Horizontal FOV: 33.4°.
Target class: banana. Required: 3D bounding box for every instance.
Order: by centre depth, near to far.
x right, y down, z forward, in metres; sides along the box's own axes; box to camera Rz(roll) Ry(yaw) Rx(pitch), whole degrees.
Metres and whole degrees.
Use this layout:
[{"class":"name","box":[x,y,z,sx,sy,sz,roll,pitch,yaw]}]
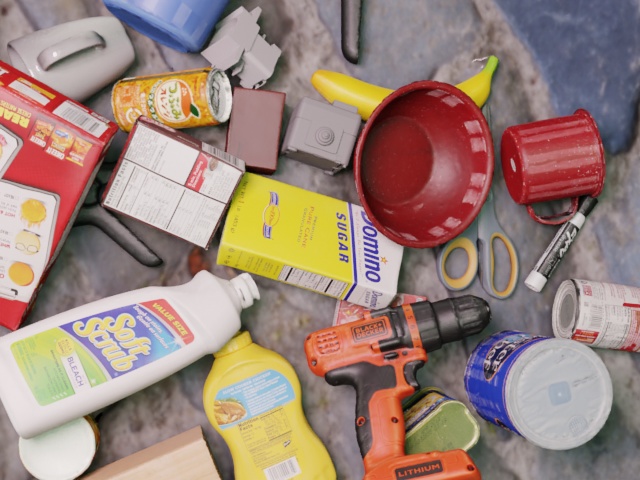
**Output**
[{"class":"banana","box":[0.090,-0.145,1.089,0.197,0.037,0.069,-5,70,-10]}]

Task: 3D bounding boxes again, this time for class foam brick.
[{"class":"foam brick","box":[-0.066,-0.107,1.056,0.053,0.051,0.078,8,88,-7]}]

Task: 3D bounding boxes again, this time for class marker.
[{"class":"marker","box":[0.254,0.000,1.115,0.020,0.020,0.121,35,84,-6]}]

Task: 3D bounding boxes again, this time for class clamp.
[{"class":"clamp","box":[-0.220,-0.036,1.038,0.171,0.039,0.120,3,85,-7]},{"class":"clamp","box":[0.039,-0.294,1.082,0.164,0.036,0.210,-41,92,-7]}]

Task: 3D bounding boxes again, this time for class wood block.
[{"class":"wood block","box":[-0.190,0.262,1.008,0.206,0.091,0.090,-22,92,-9]}]

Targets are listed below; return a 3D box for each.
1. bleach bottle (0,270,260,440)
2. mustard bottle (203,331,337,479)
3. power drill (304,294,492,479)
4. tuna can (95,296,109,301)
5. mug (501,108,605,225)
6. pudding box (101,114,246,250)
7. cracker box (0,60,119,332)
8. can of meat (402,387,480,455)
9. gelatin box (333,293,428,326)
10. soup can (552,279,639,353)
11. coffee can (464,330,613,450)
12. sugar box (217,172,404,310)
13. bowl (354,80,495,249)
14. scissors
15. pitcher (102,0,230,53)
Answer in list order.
[{"class":"bleach bottle","box":[-0.177,0.088,0.992,0.250,0.068,0.102,-25,78,-14]},{"class":"mustard bottle","box":[-0.061,0.166,1.045,0.096,0.058,0.191,-22,92,-4]},{"class":"power drill","box":[0.089,0.147,0.996,0.184,0.057,0.188,-15,57,3]},{"class":"tuna can","box":[-0.200,0.097,1.039,0.086,0.034,0.086,0,89,-8]},{"class":"mug","box":[0.234,-0.070,1.084,0.081,0.093,0.117,-10,116,-4]},{"class":"pudding box","box":[-0.138,-0.054,1.007,0.113,0.039,0.090,25,105,-11]},{"class":"cracker box","box":[-0.301,-0.048,0.971,0.164,0.072,0.214,28,112,-6]},{"class":"can of meat","box":[0.102,0.196,1.055,0.102,0.084,0.057,-38,94,-8]},{"class":"gelatin box","box":[0.058,0.086,1.078,0.089,0.030,0.073,11,87,-7]},{"class":"soup can","box":[0.298,0.079,1.095,0.102,0.068,0.068,8,87,-8]},{"class":"coffee can","box":[0.209,0.143,1.043,0.102,0.140,0.103,0,89,-8]},{"class":"sugar box","box":[-0.007,0.001,1.047,0.176,0.048,0.093,15,57,-6]},{"class":"bowl","box":[0.091,-0.075,1.042,0.161,0.055,0.162,-5,101,-28]},{"class":"scissors","box":[0.153,-0.034,1.101,0.096,0.016,0.202,-13,91,-13]},{"class":"pitcher","box":[-0.118,-0.312,1.024,0.144,0.149,0.243,28,88,-22]}]
